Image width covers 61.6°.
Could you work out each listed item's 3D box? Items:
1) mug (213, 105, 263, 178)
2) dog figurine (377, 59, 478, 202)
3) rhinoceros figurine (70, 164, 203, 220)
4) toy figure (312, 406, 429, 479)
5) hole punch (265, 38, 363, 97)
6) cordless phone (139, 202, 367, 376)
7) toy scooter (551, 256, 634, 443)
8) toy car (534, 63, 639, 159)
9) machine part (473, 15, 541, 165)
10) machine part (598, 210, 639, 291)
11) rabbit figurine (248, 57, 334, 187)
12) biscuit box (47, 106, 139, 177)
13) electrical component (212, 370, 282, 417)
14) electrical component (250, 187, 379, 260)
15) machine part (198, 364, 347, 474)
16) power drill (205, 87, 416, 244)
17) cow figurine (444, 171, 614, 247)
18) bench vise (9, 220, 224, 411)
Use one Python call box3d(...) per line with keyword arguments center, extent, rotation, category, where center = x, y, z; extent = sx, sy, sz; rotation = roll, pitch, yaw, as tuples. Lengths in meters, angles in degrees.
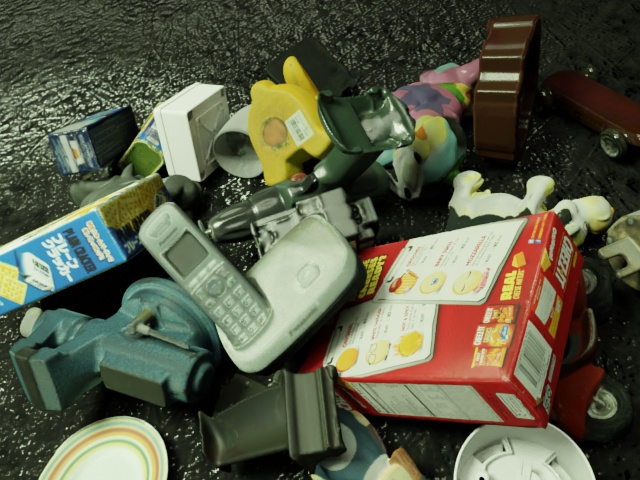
box3d(center=(-0.088, -0.152, 0.785), extent=(0.110, 0.080, 0.107), rotation=(8, 46, 9), category="mug")
box3d(center=(0.164, -0.159, 0.708), extent=(0.219, 0.108, 0.192), rotation=(-30, 47, -18), category="dog figurine")
box3d(center=(-0.259, -0.059, 0.743), extent=(0.190, 0.073, 0.112), rotation=(0, 49, 14), category="rhinoceros figurine")
box3d(center=(0.040, 0.192, 0.445), extent=(0.155, 0.057, 0.064), rotation=(26, 102, 32), category="toy figure")
box3d(center=(-0.019, -0.235, 0.851), extent=(0.116, 0.092, 0.142), rotation=(45, 63, 9), category="hole punch")
box3d(center=(-0.063, 0.014, 0.490), extent=(0.184, 0.088, 0.146), rotation=(45, 95, 4), category="cordless phone")
box3d(center=(0.197, 0.088, 0.491), extent=(0.135, 0.075, 0.184), rotation=(-1, 52, 16), category="toy scooter")
box3d(center=(0.364, -0.167, 0.699), extent=(0.089, 0.053, 0.202), rotation=(-26, 43, -4), category="toy car")
box3d(center=(0.234, -0.185, 0.672), extent=(0.056, 0.179, 0.179), rotation=(9, 50, 26), category="machine part")
box3d(center=(0.365, -0.010, 0.514), extent=(0.243, 0.079, 0.079), rotation=(-17, 44, -20), category="machine part")
box3d(center=(-0.021, -0.156, 0.729), extent=(0.162, 0.122, 0.173), rotation=(54, 34, 12), category="rabbit figurine")
box3d(center=(-0.331, -0.153, 0.809), extent=(0.059, 0.062, 0.203), rotation=(-10, 22, 3), category="biscuit box")
box3d(center=(-0.070, 0.160, 0.525), extent=(0.063, 0.021, 0.094), rotation=(17, 54, 28), category="electrical component")
box3d(center=(-0.001, -0.002, 0.589), extent=(0.134, 0.114, 0.058), rotation=(-18, 74, -3), category="electrical component")
box3d(center=(-0.042, 0.157, 0.451), extent=(0.139, 0.039, 0.084), rotation=(-22, 60, 24), category="machine part")
box3d(center=(-0.001, -0.069, 0.594), extent=(0.232, 0.207, 0.086), rotation=(-15, 65, -29), category="power drill")
box3d(center=(0.222, -0.016, 0.583), extent=(0.168, 0.068, 0.098), rotation=(9, 56, 26), category="cow figurine")
box3d(center=(-0.181, 0.085, 0.566), extent=(0.224, 0.128, 0.240), rotation=(-1, 26, 26), category="bench vise")
